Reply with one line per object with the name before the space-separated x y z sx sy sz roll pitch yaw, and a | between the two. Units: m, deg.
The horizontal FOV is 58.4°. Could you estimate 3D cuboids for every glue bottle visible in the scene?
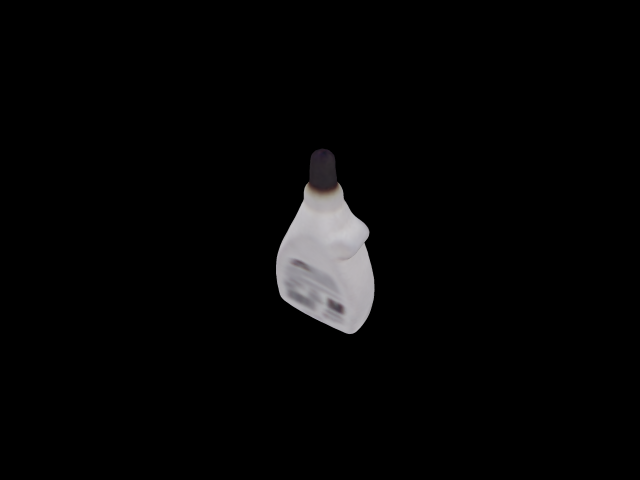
glue bottle | 0.004 0.001 0.400 0.078 0.173 0.037 26 58 18
